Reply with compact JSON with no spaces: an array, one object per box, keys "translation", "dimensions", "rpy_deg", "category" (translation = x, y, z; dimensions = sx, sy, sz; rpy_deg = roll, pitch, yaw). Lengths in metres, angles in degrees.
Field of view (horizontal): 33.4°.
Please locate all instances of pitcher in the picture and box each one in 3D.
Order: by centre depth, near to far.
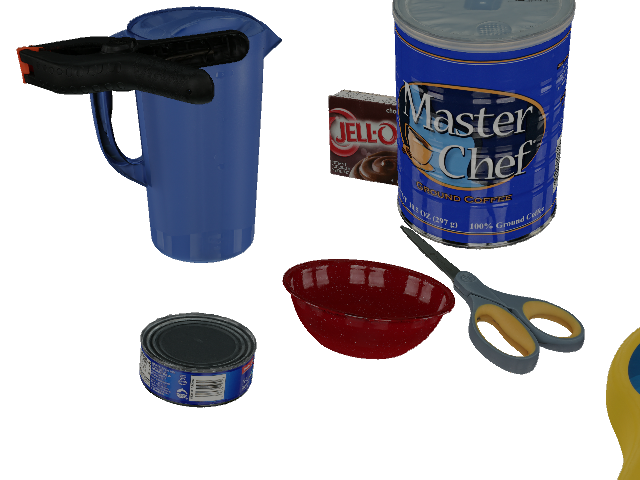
[{"translation":[-0.131,-0.103,1.066],"dimensions":[0.149,0.243,0.144],"rpy_deg":[13,29,22],"category":"pitcher"}]

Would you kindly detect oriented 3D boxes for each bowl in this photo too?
[{"translation":[0.042,0.068,0.997],"dimensions":[0.162,0.055,0.162],"rpy_deg":[6,17,-2],"category":"bowl"}]

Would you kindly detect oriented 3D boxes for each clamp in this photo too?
[{"translation":[-0.138,-0.134,0.798],"dimensions":[0.172,0.039,0.120],"rpy_deg":[8,23,17],"category":"clamp"}]

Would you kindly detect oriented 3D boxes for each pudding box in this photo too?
[{"translation":[0.064,-0.111,1.154],"dimensions":[0.114,0.090,0.039],"rpy_deg":[11,27,29],"category":"pudding box"}]

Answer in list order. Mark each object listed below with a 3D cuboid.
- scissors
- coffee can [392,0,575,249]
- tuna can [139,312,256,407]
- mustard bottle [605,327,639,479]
[{"translation":[0.136,0.038,0.839],"dimensions":[0.096,0.016,0.202],"rpy_deg":[-1,31,-14],"category":"scissors"},{"translation":[0.096,-0.081,0.645],"dimensions":[0.103,0.140,0.103],"rpy_deg":[-3,37,2],"category":"coffee can"},{"translation":[-0.091,0.088,0.793],"dimensions":[0.086,0.034,0.086],"rpy_deg":[6,23,-3],"category":"tuna can"},{"translation":[0.192,0.089,0.531],"dimensions":[0.096,0.058,0.191],"rpy_deg":[5,40,11],"category":"mustard bottle"}]
